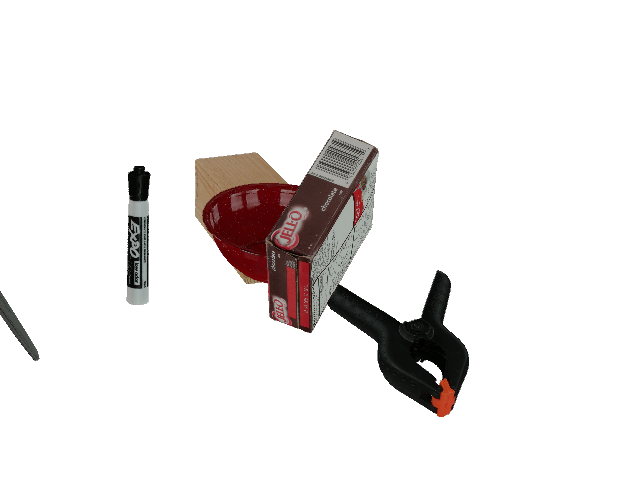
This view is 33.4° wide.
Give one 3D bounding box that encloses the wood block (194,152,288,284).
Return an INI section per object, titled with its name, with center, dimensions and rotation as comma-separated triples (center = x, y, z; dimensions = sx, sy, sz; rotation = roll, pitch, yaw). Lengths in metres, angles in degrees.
[wood block]
center = -0.088, -0.033, 1.363
dimensions = 0.090, 0.090, 0.206
rotation = -8, 27, -22

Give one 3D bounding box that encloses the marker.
[marker]
center = -0.157, -0.004, 0.916
dimensions = 0.020, 0.121, 0.020
rotation = 3, 16, -1

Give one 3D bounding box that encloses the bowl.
[bowl]
center = -0.043, -0.001, 1.106
dimensions = 0.162, 0.055, 0.162
rotation = 5, 30, -3

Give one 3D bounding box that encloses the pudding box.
[pudding box]
center = 0.002, -0.006, 0.745
dimensions = 0.039, 0.113, 0.090
rotation = 23, -35, 15

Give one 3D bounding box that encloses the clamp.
[clamp]
center = 0.090, 0.084, 0.951
dimensions = 0.120, 0.039, 0.172
rotation = -17, 44, -17

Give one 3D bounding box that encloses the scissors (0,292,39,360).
[scissors]
center = -0.335, 0.022, 1.072
dimensions = 0.016, 0.201, 0.096
rotation = -26, 27, 23
